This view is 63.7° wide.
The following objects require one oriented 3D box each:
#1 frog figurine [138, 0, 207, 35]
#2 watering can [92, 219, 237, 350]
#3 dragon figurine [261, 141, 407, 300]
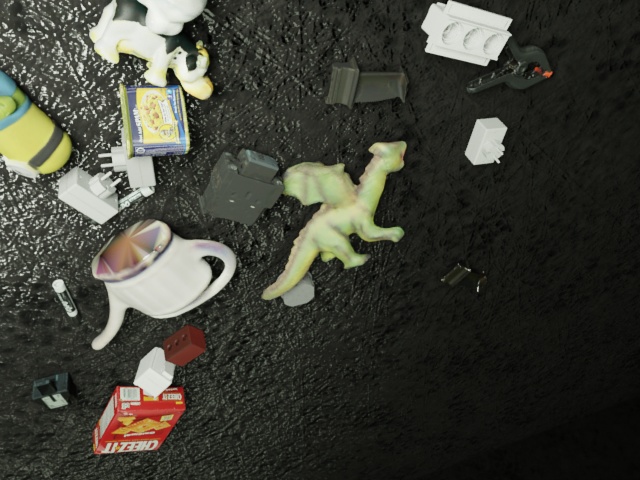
[{"bbox_3d":[-0.163,-0.324,0.596,0.138,0.124,0.156,-19,151,-28],"label":"frog figurine"},{"bbox_3d":[-0.326,0.087,0.941,0.347,0.106,0.220,-29,137,4],"label":"watering can"},{"bbox_3d":[0.003,-0.050,0.984,0.409,0.124,0.239,-32,120,6],"label":"dragon figurine"}]
